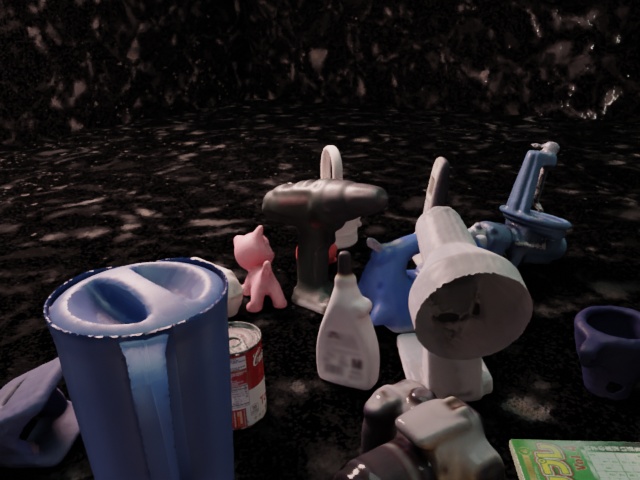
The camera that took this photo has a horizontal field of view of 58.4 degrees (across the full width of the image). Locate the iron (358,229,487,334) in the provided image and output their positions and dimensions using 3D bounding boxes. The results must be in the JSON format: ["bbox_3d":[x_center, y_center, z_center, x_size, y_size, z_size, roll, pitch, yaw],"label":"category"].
[{"bbox_3d":[0.173,0.045,0.843,0.259,0.141,0.118,-10,23,-20],"label":"iron"}]

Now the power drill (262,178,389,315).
[{"bbox_3d":[0.008,0.003,0.871,0.228,0.208,0.076,16,27,38],"label":"power drill"}]

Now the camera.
[{"bbox_3d":[0.074,0.196,0.520,0.137,0.101,0.142,-14,24,-28],"label":"camera"}]

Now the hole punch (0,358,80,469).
[{"bbox_3d":[-0.313,0.180,0.608,0.101,0.091,0.108,-2,21,0],"label":"hole punch"}]

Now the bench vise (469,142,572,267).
[{"bbox_3d":[0.341,-0.045,0.951,0.208,0.220,0.121,-21,29,-40],"label":"bench vise"}]

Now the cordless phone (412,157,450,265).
[{"bbox_3d":[0.209,-0.044,1.007,0.094,0.185,0.147,-3,21,-3],"label":"cordless phone"}]

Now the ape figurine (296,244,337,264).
[{"bbox_3d":[-0.010,0.001,1.039,0.076,0.092,0.077,-14,24,-28],"label":"ape figurine"}]

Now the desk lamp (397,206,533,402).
[{"bbox_3d":[0.147,0.081,0.653,0.118,0.214,0.203,-3,21,-3],"label":"desk lamp"}]

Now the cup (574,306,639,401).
[{"bbox_3d":[0.327,0.139,0.652,0.118,0.095,0.091,-18,27,-35],"label":"cup"}]

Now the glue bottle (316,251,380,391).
[{"bbox_3d":[0.033,0.094,0.685,0.078,0.173,0.037,9,24,25],"label":"glue bottle"}]

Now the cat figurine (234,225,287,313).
[{"bbox_3d":[-0.099,0.038,0.917,0.067,0.118,0.127,-9,23,-18],"label":"cat figurine"}]

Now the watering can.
[{"bbox_3d":[0.016,-0.086,1.118,0.173,0.194,0.100,-16,26,-32],"label":"watering can"}]

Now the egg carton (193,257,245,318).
[{"bbox_3d":[-0.195,0.080,0.884,0.149,0.069,0.107,16,28,38],"label":"egg carton"}]
